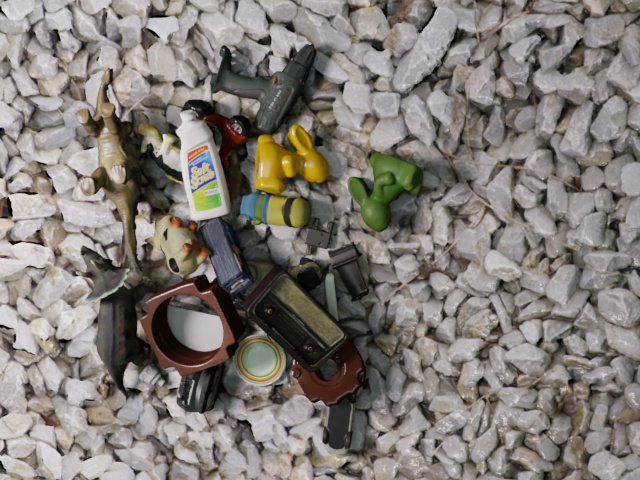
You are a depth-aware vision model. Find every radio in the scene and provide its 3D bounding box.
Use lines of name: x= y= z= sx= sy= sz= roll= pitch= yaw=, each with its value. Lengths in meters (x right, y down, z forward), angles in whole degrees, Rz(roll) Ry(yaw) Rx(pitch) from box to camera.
radio: x=-0.056 y=0.180 z=1.212 sx=0.131 sy=0.073 sz=0.229 roll=-45 pitch=105 yaw=-5

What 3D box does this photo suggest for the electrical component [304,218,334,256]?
electrical component: x=-0.003 y=-0.004 z=1.303 sx=0.063 sy=0.021 sz=0.094 roll=16 pitch=96 yaw=2

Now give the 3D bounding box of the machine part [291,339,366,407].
machine part: x=0.020 y=0.307 z=1.286 sx=0.179 sy=0.056 sz=0.179 roll=-3 pitch=74 yaw=9

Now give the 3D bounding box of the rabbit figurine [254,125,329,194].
rabbit figurine: x=-0.064 y=-0.182 z=1.261 sx=0.173 sy=0.122 sz=0.162 roll=5 pitch=86 yaw=-10

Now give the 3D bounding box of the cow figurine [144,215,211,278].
cow figurine: x=-0.342 y=0.010 z=1.269 sx=0.127 sy=0.085 sz=0.195 roll=-52 pitch=49 yaw=18

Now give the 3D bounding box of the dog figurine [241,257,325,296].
dog figurine: x=-0.105 y=0.077 z=1.289 sx=0.190 sy=0.121 sz=0.172 roll=-36 pitch=100 yaw=-6

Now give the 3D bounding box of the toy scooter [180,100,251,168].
toy scooter: x=-0.252 y=-0.246 z=1.272 sx=0.184 sy=0.075 sz=0.135 roll=23 pitch=123 yaw=13

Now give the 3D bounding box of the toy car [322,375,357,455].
toy car: x=0.049 y=0.429 z=1.326 sx=0.074 sy=0.056 sz=0.201 roll=7 pitch=95 yaw=10

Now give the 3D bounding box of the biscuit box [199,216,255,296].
biscuit box: x=-0.218 y=0.032 z=1.246 sx=0.063 sy=0.059 sz=0.203 roll=-35 pitch=50 yaw=6

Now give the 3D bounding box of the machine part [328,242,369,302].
machine part: x=0.076 y=0.078 z=1.299 sx=0.084 sy=0.039 sz=0.138 roll=-21 pitch=92 yaw=0

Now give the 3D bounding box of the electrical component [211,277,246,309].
electrical component: x=-0.228 y=0.134 z=1.313 sx=0.102 sy=0.078 sz=0.045 roll=42 pitch=73 yaw=-6

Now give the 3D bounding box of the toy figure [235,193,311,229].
toy figure: x=-0.112 y=-0.069 z=1.272 sx=0.180 sy=0.089 sz=0.082 roll=10 pitch=103 yaw=1

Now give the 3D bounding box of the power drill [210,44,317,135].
power drill: x=-0.139 y=-0.379 z=1.256 sx=0.207 sy=0.086 sz=0.232 roll=22 pitch=99 yaw=-6

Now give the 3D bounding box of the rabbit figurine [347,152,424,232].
rabbit figurine: x=0.139 y=-0.107 z=1.234 sx=0.159 sy=0.121 sz=0.170 roll=24 pitch=94 yaw=8

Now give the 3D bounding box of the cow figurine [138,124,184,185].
cow figurine: x=-0.371 y=-0.207 z=1.291 sx=0.167 sy=0.068 sz=0.098 roll=30 pitch=102 yaw=0

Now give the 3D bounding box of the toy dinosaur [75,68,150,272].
toy dinosaur: x=-0.458 y=-0.151 z=1.234 sx=0.105 sy=0.198 sz=0.470 roll=-2 pitch=95 yaw=4

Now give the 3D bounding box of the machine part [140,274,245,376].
machine part: x=-0.291 y=0.194 z=1.239 sx=0.201 sy=0.087 sz=0.200 roll=-23 pitch=97 yaw=11

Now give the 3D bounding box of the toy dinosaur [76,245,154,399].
toy dinosaur: x=-0.483 y=0.210 z=1.275 sx=0.131 sy=0.192 sz=0.404 roll=-3 pitch=94 yaw=6

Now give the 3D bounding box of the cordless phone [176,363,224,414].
cordless phone: x=-0.341 y=0.342 z=1.343 sx=0.184 sy=0.088 sz=0.146 roll=17 pitch=98 yaw=14
